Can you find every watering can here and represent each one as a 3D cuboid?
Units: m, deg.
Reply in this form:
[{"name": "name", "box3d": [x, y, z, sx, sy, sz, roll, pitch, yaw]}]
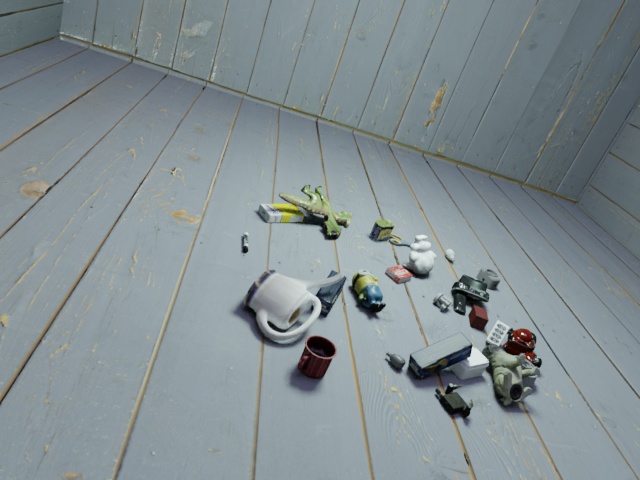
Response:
[{"name": "watering can", "box3d": [-0.087, 0.167, 1.593, 0.226, 0.101, 0.354, 30, 44, 15]}]

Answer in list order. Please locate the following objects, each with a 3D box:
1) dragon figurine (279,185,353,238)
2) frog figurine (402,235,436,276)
[{"name": "dragon figurine", "box3d": [0.007, -0.110, 2.196, 0.246, 0.120, 0.412, 49, 28, 22]}, {"name": "frog figurine", "box3d": [0.425, 0.062, 2.131, 0.137, 0.156, 0.125, 6, 31, -29]}]
